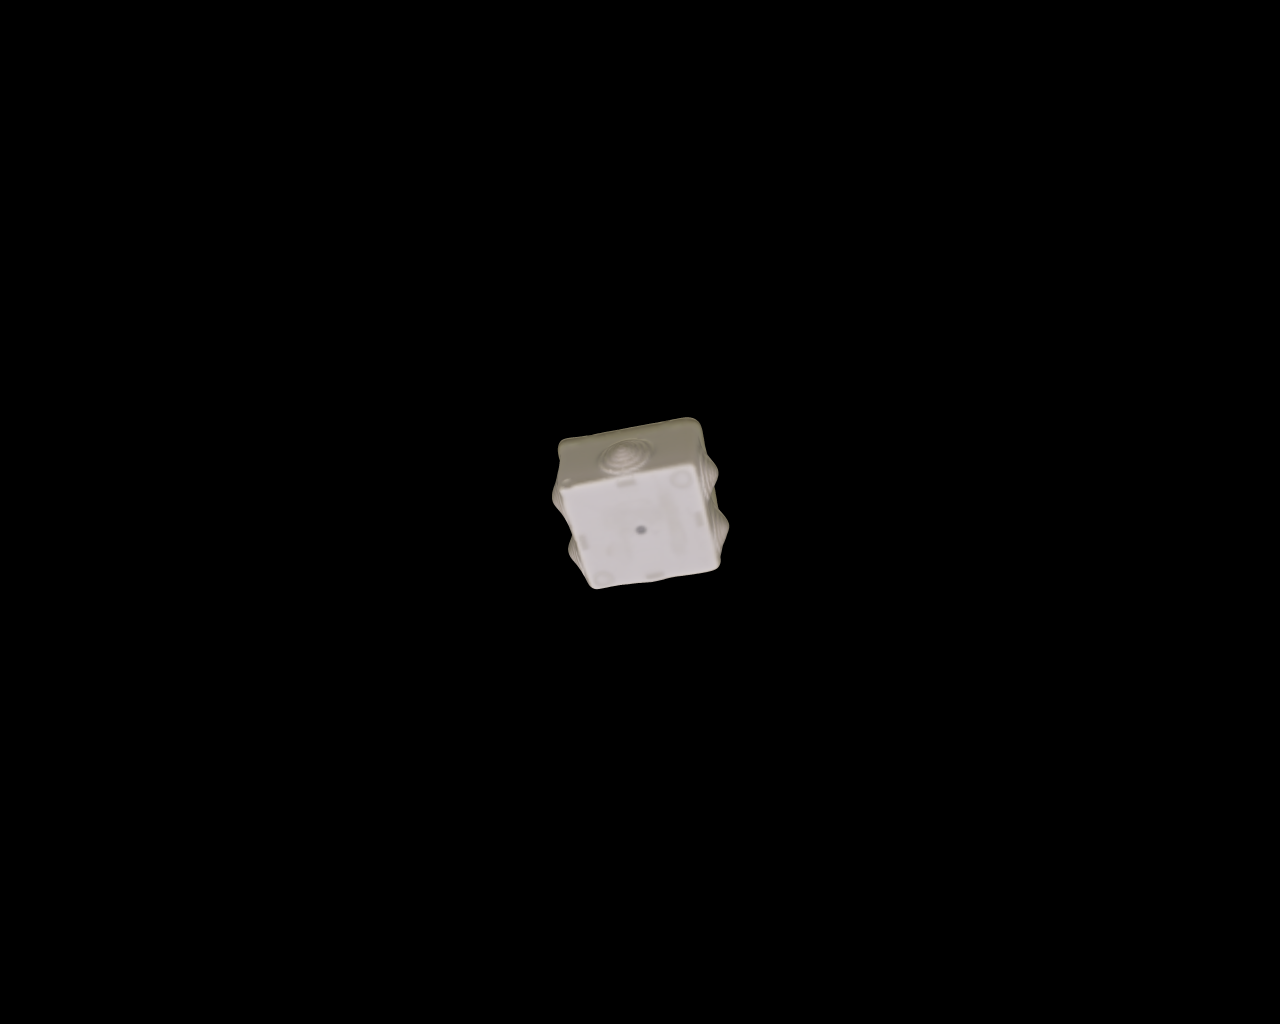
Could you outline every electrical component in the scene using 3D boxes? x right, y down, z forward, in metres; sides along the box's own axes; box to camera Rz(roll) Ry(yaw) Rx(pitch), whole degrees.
[{"bbox_3d":[0.001,-0.003,0.650,0.100,0.099,0.048,-9,36,7],"label":"electrical component"}]
